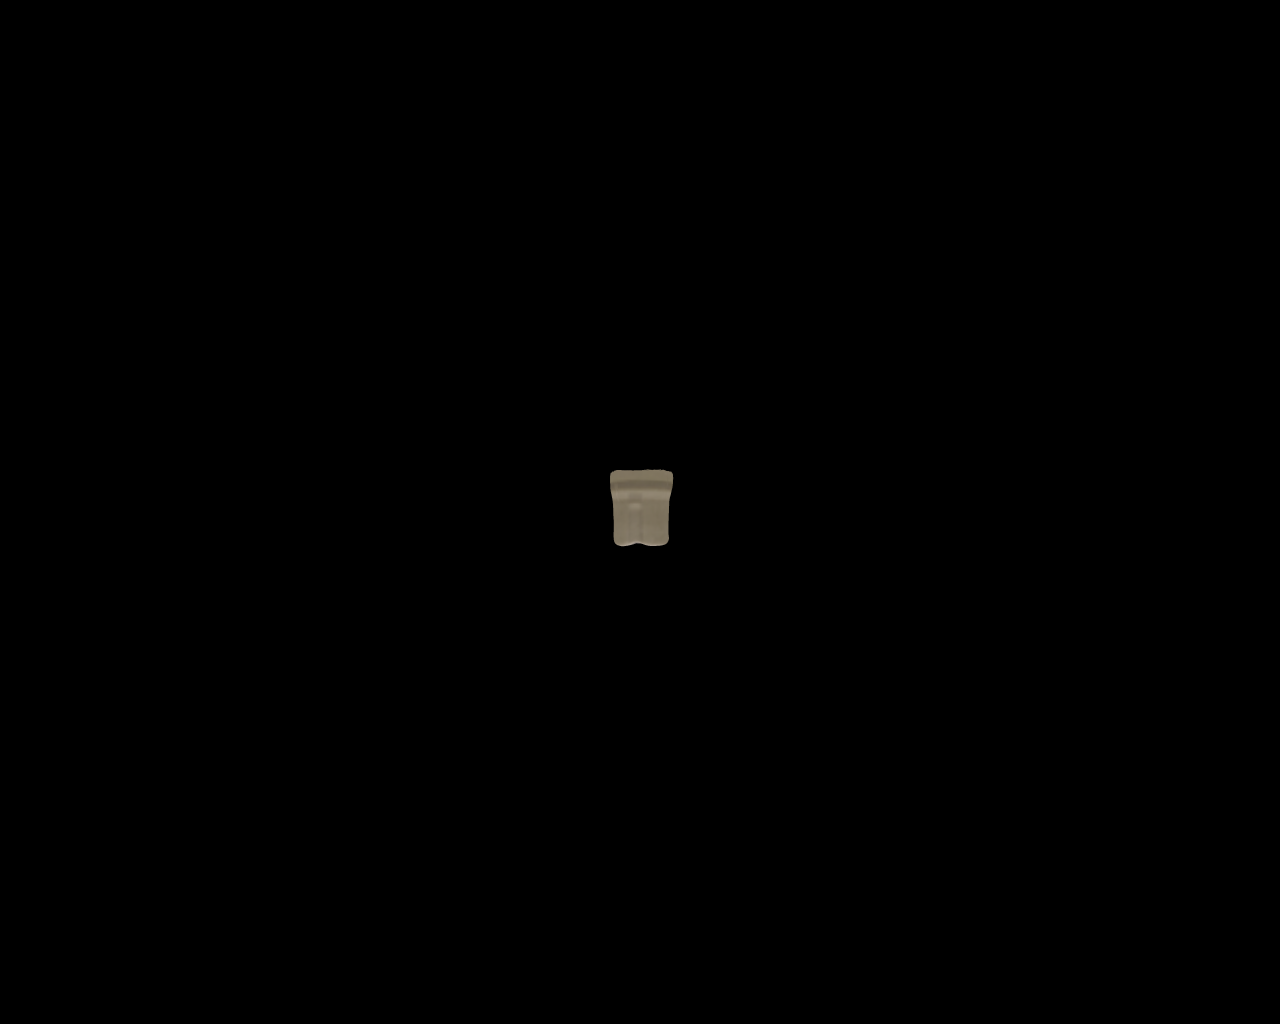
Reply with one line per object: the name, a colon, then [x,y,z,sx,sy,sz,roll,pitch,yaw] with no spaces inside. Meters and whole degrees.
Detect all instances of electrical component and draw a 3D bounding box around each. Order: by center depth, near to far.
electrical component: [0.001,-0.003,0.650,0.040,0.046,0.040,0,-3,0]
